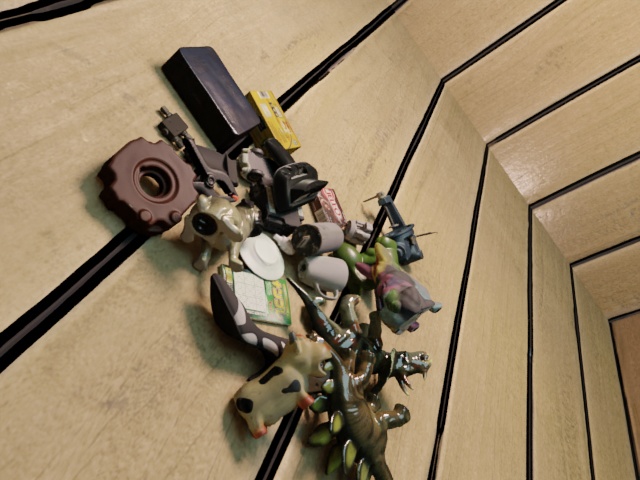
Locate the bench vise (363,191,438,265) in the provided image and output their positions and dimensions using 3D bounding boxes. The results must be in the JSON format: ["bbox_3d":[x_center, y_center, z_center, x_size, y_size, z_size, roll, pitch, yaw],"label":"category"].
[{"bbox_3d":[0.232,-0.037,1.601,0.223,0.129,0.240,-31,97,-56],"label":"bench vise"}]

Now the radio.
[{"bbox_3d":[-0.247,-0.334,1.250,0.229,0.073,0.131,57,33,-7],"label":"radio"}]

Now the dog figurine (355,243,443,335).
[{"bbox_3d":[0.161,0.106,1.237,0.219,0.108,0.191,50,20,26],"label":"dog figurine"}]

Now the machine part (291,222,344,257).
[{"bbox_3d":[-0.003,-0.004,1.272,0.079,0.079,0.243,65,19,7],"label":"machine part"}]

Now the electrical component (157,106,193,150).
[{"bbox_3d":[-0.312,-0.238,1.136,0.094,0.021,0.063,52,35,-12],"label":"electrical component"}]

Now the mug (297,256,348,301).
[{"bbox_3d":[0.001,0.087,1.255,0.107,0.081,0.109,15,59,-33],"label":"mug"}]

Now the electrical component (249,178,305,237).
[{"bbox_3d":[-0.098,-0.071,1.257,0.134,0.058,0.115,18,54,-45],"label":"electrical component"}]

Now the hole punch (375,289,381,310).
[{"bbox_3d":[0.215,0.147,1.471,0.142,0.092,0.116,26,43,-35],"label":"hole punch"}]

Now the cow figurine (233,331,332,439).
[{"bbox_3d":[-0.065,0.249,0.963,0.127,0.195,0.085,57,-9,6],"label":"cow figurine"}]

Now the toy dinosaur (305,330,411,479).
[{"bbox_3d":[0.082,0.386,1.079,0.198,0.105,0.470,-40,106,-36],"label":"toy dinosaur"}]

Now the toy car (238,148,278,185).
[{"bbox_3d":[-0.117,-0.158,1.299,0.201,0.056,0.073,21,56,-42],"label":"toy car"}]

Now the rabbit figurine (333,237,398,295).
[{"bbox_3d":[0.106,0.070,1.393,0.170,0.121,0.159,15,59,-24],"label":"rabbit figurine"}]

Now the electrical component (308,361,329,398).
[{"bbox_3d":[-0.003,0.296,1.118,0.078,0.045,0.102,-9,67,-24],"label":"electrical component"}]

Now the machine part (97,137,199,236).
[{"bbox_3d":[-0.308,-0.100,0.978,0.179,0.056,0.179,17,62,-36],"label":"machine part"}]

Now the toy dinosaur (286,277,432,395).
[{"bbox_3d":[0.068,0.235,1.197,0.404,0.131,0.192,25,46,-32],"label":"toy dinosaur"}]

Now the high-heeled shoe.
[{"bbox_3d":[-0.111,0.155,1.025,0.145,0.086,0.248,-27,106,-36],"label":"high-heeled shoe"}]

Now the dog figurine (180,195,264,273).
[{"bbox_3d":[-0.180,-0.050,1.054,0.121,0.172,0.191,11,39,7],"label":"dog figurine"}]

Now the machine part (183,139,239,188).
[{"bbox_3d":[-0.233,-0.167,1.172,0.138,0.039,0.084,25,52,-42],"label":"machine part"}]

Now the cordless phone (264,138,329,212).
[{"bbox_3d":[-0.084,-0.162,1.239,0.184,0.088,0.146,52,35,8],"label":"cordless phone"}]

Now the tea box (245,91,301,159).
[{"bbox_3d":[-0.132,-0.289,1.365,0.098,0.068,0.169,-22,85,-55],"label":"tea box"}]
